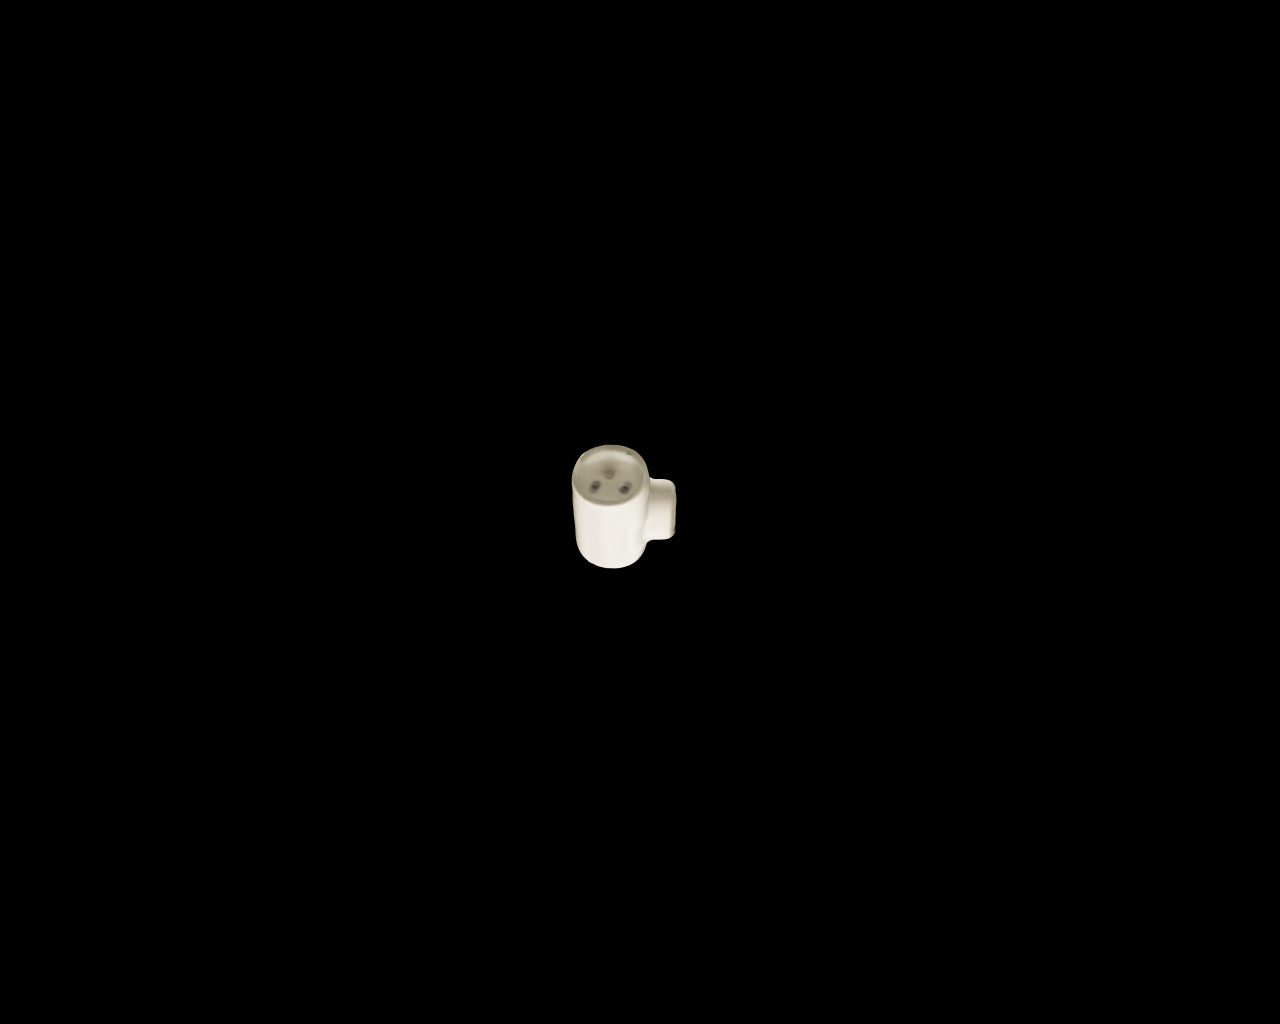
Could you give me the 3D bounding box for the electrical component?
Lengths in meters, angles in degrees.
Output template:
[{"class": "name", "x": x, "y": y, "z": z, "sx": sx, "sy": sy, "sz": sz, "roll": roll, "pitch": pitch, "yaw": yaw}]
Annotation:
[{"class": "electrical component", "x": 0.001, "y": -0.003, "z": 0.650, "sx": 0.079, "sy": 0.043, "sz": 0.077, "roll": 0, "pitch": -32, "yaw": 0}]
